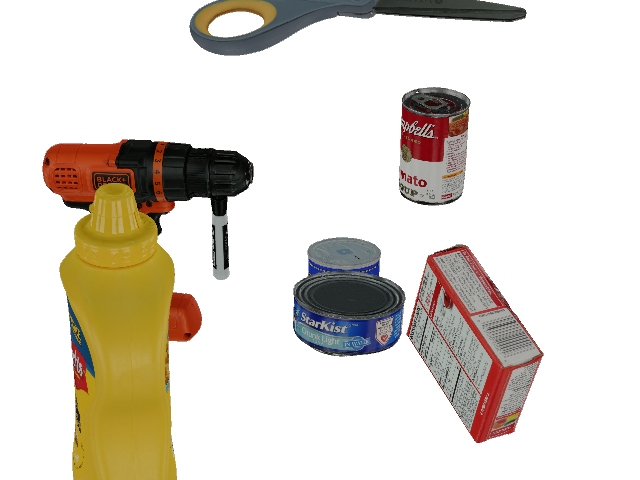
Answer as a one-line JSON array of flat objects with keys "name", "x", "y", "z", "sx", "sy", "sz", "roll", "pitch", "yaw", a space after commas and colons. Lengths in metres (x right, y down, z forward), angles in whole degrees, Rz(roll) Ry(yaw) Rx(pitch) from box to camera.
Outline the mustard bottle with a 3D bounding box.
[{"name": "mustard bottle", "x": -0.107, "y": 0.058, "z": 0.569, "sx": 0.058, "sy": 0.192, "sz": 0.096, "roll": -4, "pitch": 31, "yaw": -15}]

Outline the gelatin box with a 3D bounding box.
[{"name": "gelatin box", "x": 0.087, "y": 0.059, "z": 0.613, "sx": 0.030, "sy": 0.073, "sz": 0.089, "roll": -14, "pitch": 49, "yaw": -20}]

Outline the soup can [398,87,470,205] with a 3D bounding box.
[{"name": "soup can", "x": 0.114, "y": -0.095, "z": 1.080, "sx": 0.068, "sy": 0.102, "sz": 0.068, "roll": 0, "pitch": 31, "yaw": 0}]

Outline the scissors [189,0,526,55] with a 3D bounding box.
[{"name": "scissors", "x": 0.008, "y": -0.129, "z": 0.626, "sx": 0.202, "sy": 0.096, "sz": 0.016, "roll": 22, "pitch": -28, "yaw": 25}]

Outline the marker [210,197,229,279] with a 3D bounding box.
[{"name": "marker", "x": -0.112, "y": -0.006, "z": 1.188, "sx": 0.020, "sy": 0.121, "sz": 0.020, "roll": 2, "pitch": 40, "yaw": -2}]

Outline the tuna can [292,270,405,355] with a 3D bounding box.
[{"name": "tuna can", "x": 0.021, "y": 0.055, "z": 0.819, "sx": 0.086, "sy": 0.034, "sz": 0.086, "roll": 2, "pitch": 21, "yaw": -1}]

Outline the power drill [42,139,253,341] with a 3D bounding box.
[{"name": "power drill", "x": -0.149, "y": -0.001, "z": 0.961, "sx": 0.184, "sy": 0.188, "sz": 0.057, "roll": 3, "pitch": 26, "yaw": 7}]

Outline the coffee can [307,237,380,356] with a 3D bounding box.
[{"name": "coffee can", "x": 0.032, "y": 0.079, "z": 1.514, "sx": 0.103, "sy": 0.140, "sz": 0.103, "roll": 1, "pitch": 22, "yaw": 0}]
